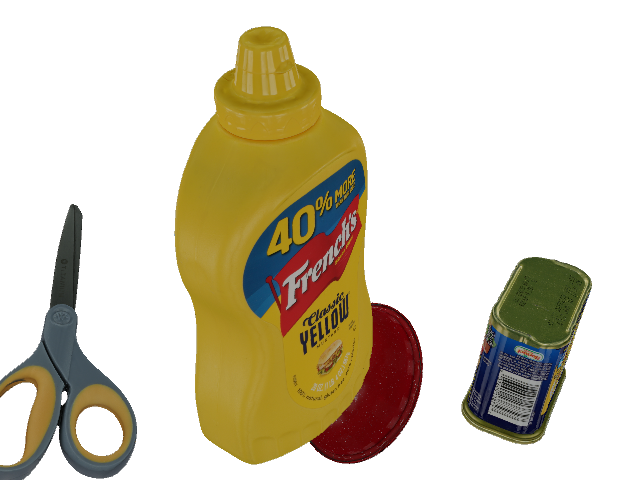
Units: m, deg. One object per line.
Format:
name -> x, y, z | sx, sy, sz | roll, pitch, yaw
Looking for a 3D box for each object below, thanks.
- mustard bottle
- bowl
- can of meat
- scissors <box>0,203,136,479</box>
mustard bottle -> -0.018, 0.000, 0.450 | 0.058, 0.192, 0.096 | 26, 46, 32
bowl -> 0.019, 0.130, 1.030 | 0.162, 0.162, 0.055 | 0, -19, 46
can of meat -> 0.139, 0.070, 0.712 | 0.057, 0.084, 0.102 | 20, 35, 16
scissors -> -0.138, 0.061, 0.636 | 0.096, 0.201, 0.016 | 19, -44, -3
